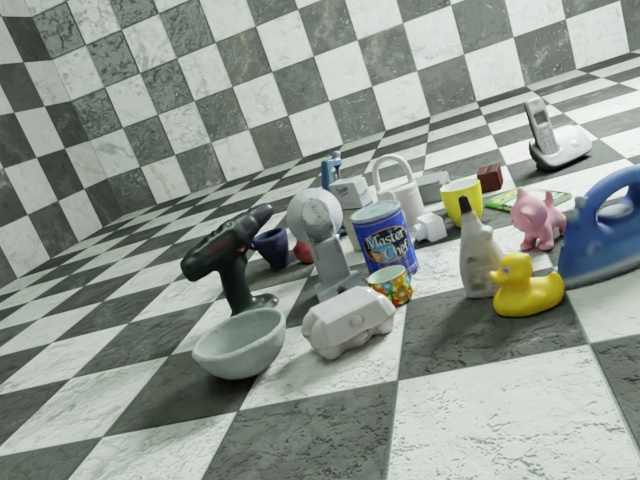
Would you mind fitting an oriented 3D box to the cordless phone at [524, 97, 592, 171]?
[{"bbox_3d":[0.593,-0.281,1.445,0.148,0.185,0.094,-24,16,-13],"label":"cordless phone"}]

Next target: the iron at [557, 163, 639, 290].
[{"bbox_3d":[0.450,-0.037,0.881,0.259,0.141,0.118,-25,16,-16],"label":"iron"}]

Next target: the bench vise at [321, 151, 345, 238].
[{"bbox_3d":[0.034,-0.108,1.488,0.121,0.220,0.208,-3,23,46],"label":"bench vise"}]

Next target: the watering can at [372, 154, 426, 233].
[{"bbox_3d":[0.184,-0.107,1.348,0.101,0.194,0.173,-19,16,4],"label":"watering can"}]

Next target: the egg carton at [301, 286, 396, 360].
[{"bbox_3d":[0.046,0.134,0.941,0.150,0.069,0.107,-24,16,-14],"label":"egg carton"}]

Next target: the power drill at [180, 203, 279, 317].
[{"bbox_3d":[-0.167,0.055,1.209,0.230,0.209,0.075,-27,17,-24],"label":"power drill"}]

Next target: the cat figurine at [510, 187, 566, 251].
[{"bbox_3d":[0.389,-0.046,1.031,0.128,0.118,0.067,-31,19,-33],"label":"cat figurine"}]

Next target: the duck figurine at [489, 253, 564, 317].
[{"bbox_3d":[0.301,0.059,0.847,0.104,0.086,0.077,-15,16,17],"label":"duck figurine"}]

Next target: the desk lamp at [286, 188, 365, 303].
[{"bbox_3d":[0.011,0.004,1.152,0.118,0.214,0.203,-21,16,-2],"label":"desk lamp"}]

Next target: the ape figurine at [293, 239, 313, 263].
[{"bbox_3d":[-0.034,0.007,1.423,0.077,0.092,0.076,-17,16,12],"label":"ape figurine"}]

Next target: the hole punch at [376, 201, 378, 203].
[{"bbox_3d":[0.165,-0.081,1.477,0.100,0.091,0.109,-4,23,45],"label":"hole punch"}]

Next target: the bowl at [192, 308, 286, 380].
[{"bbox_3d":[-0.126,0.186,0.968,0.167,0.075,0.167,-19,16,6],"label":"bowl"}]

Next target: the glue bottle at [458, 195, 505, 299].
[{"bbox_3d":[0.251,0.009,0.914,0.078,0.173,0.037,-10,19,31],"label":"glue bottle"}]

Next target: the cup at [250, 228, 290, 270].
[{"bbox_3d":[-0.126,0.030,1.455,0.117,0.095,0.092,-12,17,25],"label":"cup"}]
